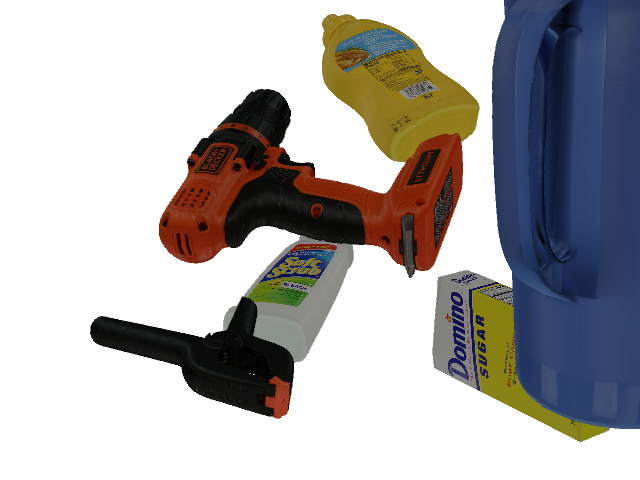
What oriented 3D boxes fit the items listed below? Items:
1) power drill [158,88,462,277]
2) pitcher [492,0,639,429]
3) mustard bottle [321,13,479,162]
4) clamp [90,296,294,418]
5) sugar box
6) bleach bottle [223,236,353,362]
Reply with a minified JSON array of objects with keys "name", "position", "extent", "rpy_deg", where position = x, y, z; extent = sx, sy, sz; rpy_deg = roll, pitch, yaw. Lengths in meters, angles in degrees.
[{"name":"power drill","position":[0.001,-0.045,0.745],"extent":[0.188,0.057,0.184],"rpy_deg":[5,41,18]},{"name":"pitcher","position":[0.150,-0.027,0.544],"extent":[0.149,0.243,0.145],"rpy_deg":[-3,21,-1]},{"name":"mustard bottle","position":[0.056,-0.154,0.993],"extent":[0.096,0.058,0.192],"rpy_deg":[-23,52,-20]},{"name":"clamp","position":[-0.079,0.095,0.920],"extent":[0.164,0.036,0.210],"rpy_deg":[-11,22,-39]},{"name":"sugar box","position":[0.171,0.095,0.922],"extent":[0.048,0.093,0.176],"rpy_deg":[-12,22,-38]},{"name":"bleach bottle","position":[-0.026,0.047,1.283],"extent":[0.103,0.068,0.250],"rpy_deg":[5,32,16]}]
